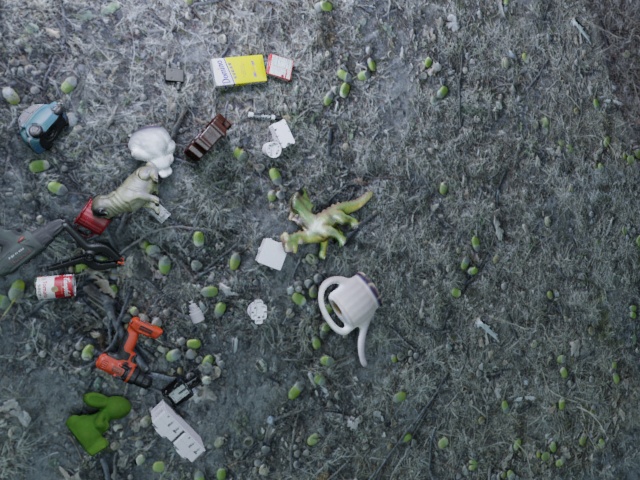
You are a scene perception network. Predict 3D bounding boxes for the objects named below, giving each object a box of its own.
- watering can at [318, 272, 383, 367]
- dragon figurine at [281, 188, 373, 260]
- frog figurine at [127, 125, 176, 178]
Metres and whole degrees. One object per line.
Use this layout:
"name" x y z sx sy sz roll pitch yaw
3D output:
"watering can" 0.135 0.265 1.859 0.226 0.104 0.345 -36 101 -18
"dragon figurine" 0.006 -0.092 1.823 0.241 0.120 0.417 40 62 -10
"frog figurine" -0.518 -0.272 1.608 0.138 0.121 0.160 -17 85 -39
